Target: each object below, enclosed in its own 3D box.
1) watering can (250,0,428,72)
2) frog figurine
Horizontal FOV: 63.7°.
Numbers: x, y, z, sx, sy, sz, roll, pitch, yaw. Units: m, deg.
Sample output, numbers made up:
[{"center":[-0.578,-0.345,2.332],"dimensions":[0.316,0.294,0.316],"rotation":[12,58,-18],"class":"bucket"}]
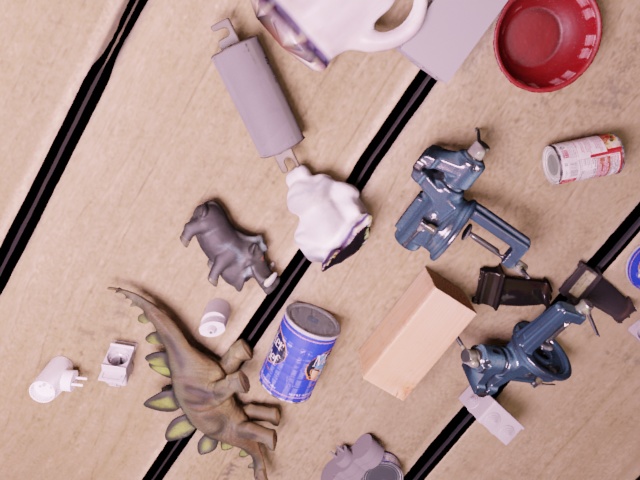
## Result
[{"center":[-0.011,-0.390,0.716],"dimensions":[0.223,0.105,0.347],"rotation":[-42,95,12],"class":"watering can"},{"center":[0.003,-0.042,0.844],"dimensions":[0.161,0.123,0.135],"rotation":[46,115,21],"class":"frog figurine"}]
